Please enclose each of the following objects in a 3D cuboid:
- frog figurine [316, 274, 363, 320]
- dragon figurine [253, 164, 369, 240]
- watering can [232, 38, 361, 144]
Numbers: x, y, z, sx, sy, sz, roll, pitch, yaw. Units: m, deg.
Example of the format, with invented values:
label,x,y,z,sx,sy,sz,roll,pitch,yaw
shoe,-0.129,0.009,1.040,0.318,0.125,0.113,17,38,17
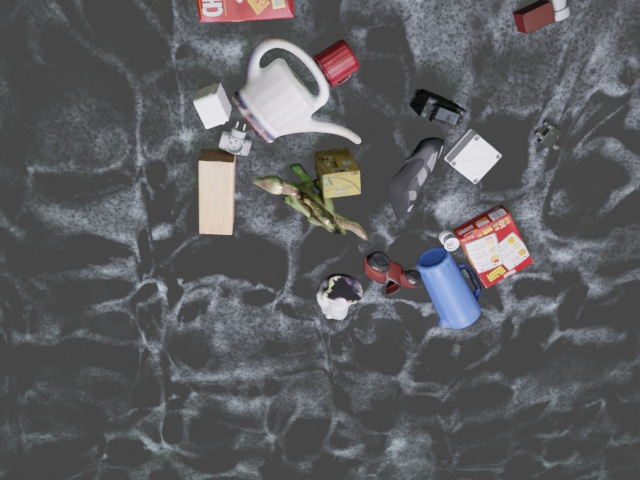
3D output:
label,x,y,z,sx,sy,sz,roll,pitch,yaw
frog figurine,0.059,0.175,1.579,0.138,0.125,0.156,-15,156,-9
dragon figurine,0.004,-0.068,1.349,0.407,0.247,0.121,31,106,-20
watering can,-0.067,-0.321,1.273,0.223,0.106,0.343,-34,115,13
